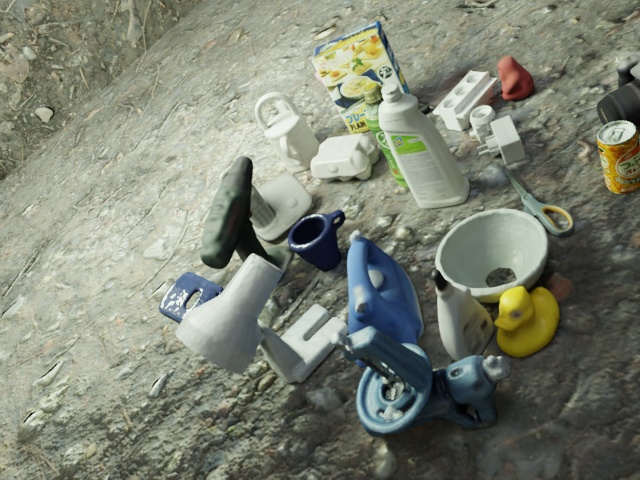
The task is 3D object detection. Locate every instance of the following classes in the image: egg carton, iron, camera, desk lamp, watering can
[{"bbox_3d":[0.053,-0.176,1.252,0.149,0.070,0.107,-2,48,35],"label":"egg carton"},{"bbox_3d":[0.078,0.065,0.912,0.118,0.142,0.258,-22,39,15],"label":"iron"},{"bbox_3d":[0.531,-0.252,0.956,0.136,0.101,0.143,-26,38,10],"label":"camera"},{"bbox_3d":[-0.092,0.135,0.902,0.203,0.214,0.117,-45,39,-14],"label":"desk lamp"},{"bbox_3d":[-0.082,-0.265,1.345,0.101,0.195,0.172,-35,37,-1],"label":"watering can"}]

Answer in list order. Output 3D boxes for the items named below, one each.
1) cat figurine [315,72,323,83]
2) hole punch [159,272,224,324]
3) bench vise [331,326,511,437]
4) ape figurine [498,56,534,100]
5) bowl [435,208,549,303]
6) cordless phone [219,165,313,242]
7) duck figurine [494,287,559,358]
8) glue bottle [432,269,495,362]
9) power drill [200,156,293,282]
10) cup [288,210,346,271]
[{"bbox_3d":[0.050,-0.409,1.468,0.067,0.118,0.127,-44,39,-13],"label":"cat figurine"},{"bbox_3d":[-0.242,0.124,1.125,0.100,0.091,0.109,5,52,40],"label":"hole punch"},{"bbox_3d":[0.118,0.159,0.716,0.207,0.220,0.121,-29,38,6],"label":"bench vise"},{"bbox_3d":[0.386,-0.330,1.156,0.075,0.092,0.078,9,55,42],"label":"ape figurine"},{"bbox_3d":[0.264,0.036,0.862,0.167,0.075,0.167,-20,40,18],"label":"bowl"},{"bbox_3d":[-0.115,-0.101,1.198,0.148,0.186,0.093,-43,38,-12],"label":"cordless phone"},{"bbox_3d":[0.275,0.097,0.778,0.105,0.086,0.077,-45,39,-14],"label":"duck figurine"},{"bbox_3d":[0.185,0.096,0.774,0.037,0.174,0.078,19,62,47],"label":"glue bottle"},{"bbox_3d":[-0.139,-0.017,1.106,0.075,0.209,0.230,-6,45,31],"label":"power drill"},{"bbox_3d":[0.010,0.004,1.067,0.118,0.095,0.091,-36,37,-3],"label":"cup"}]
